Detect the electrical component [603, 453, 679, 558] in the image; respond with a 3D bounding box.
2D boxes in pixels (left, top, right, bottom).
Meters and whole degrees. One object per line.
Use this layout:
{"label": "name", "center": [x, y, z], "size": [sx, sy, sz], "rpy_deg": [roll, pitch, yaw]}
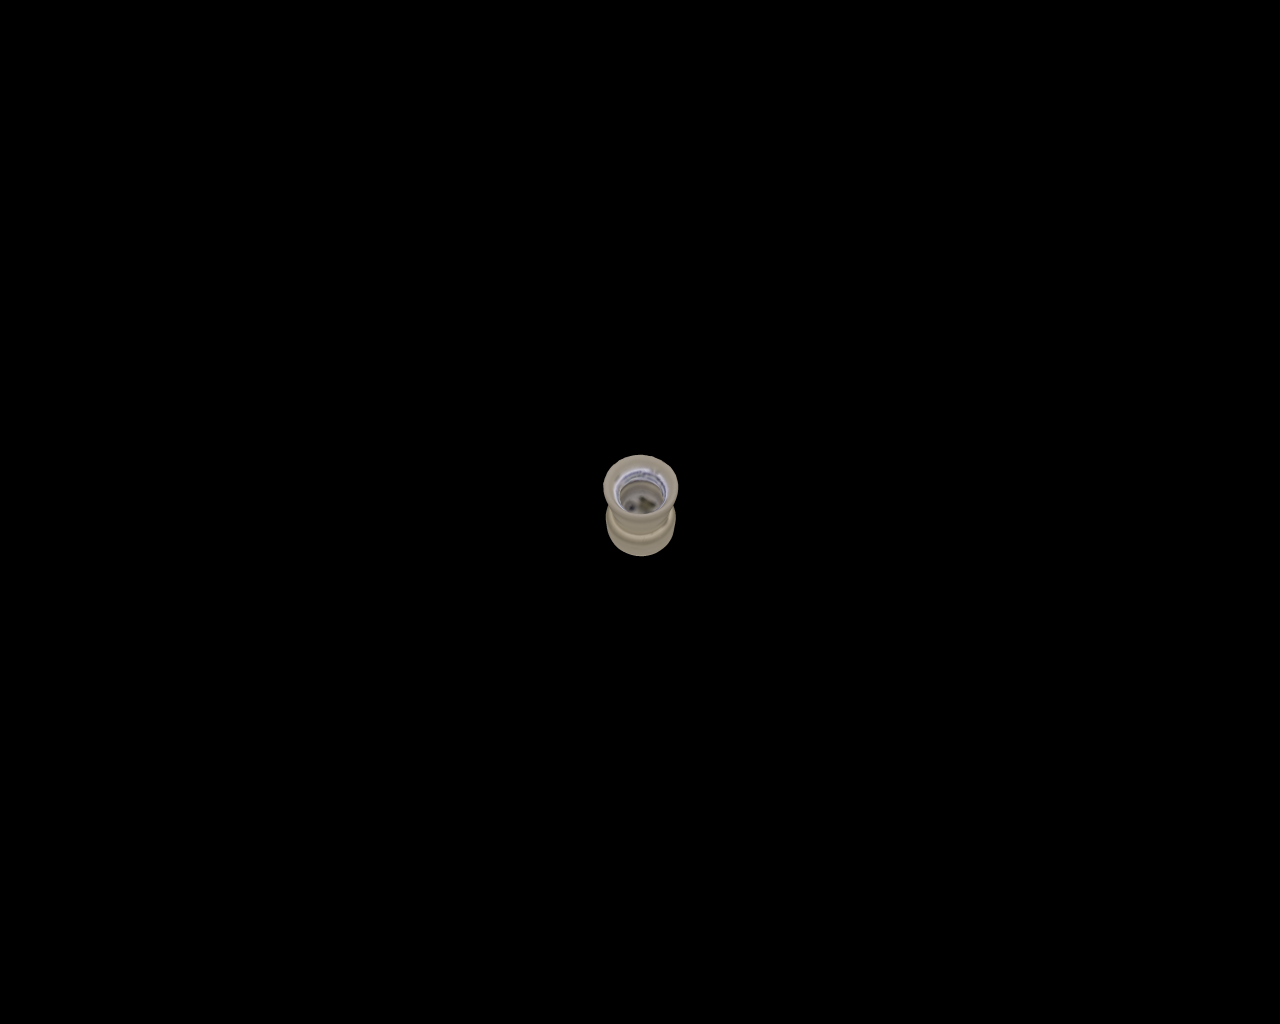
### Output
{"label": "electrical component", "center": [0.001, -0.003, 0.650], "size": [0.045, 0.045, 0.055], "rpy_deg": [0, -30, 0]}
